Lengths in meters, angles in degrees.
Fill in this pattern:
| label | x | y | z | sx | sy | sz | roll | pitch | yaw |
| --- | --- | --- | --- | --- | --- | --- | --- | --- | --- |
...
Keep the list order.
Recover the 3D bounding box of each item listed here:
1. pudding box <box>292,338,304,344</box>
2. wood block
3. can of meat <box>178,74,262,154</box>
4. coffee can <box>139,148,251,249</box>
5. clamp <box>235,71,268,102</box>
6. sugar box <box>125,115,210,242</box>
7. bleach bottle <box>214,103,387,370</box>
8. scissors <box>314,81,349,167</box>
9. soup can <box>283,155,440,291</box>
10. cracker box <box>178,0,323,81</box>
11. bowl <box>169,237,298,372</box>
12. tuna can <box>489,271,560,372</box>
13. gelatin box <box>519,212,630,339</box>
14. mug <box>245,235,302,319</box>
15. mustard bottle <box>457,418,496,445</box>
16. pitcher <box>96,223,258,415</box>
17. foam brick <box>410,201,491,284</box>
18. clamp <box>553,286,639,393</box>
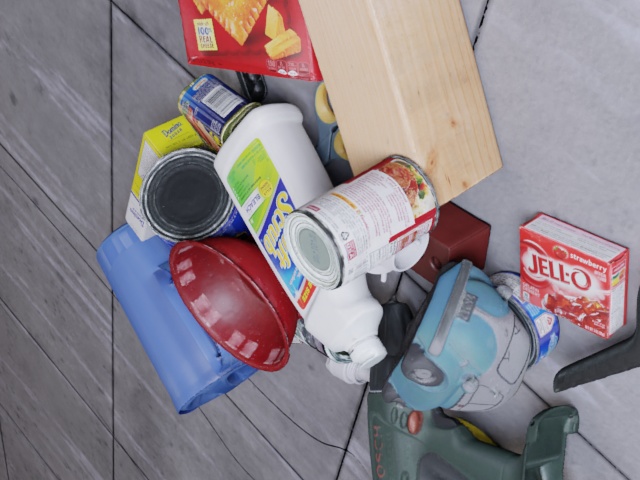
| label | x | y | z | sx | sy | sz | roll | pitch | yaw |
| --- | --- | --- | --- | --- | --- | --- | --- | --- | --- |
| pudding box | -0.055 | 0.073 | 1.242 | 0.114 | 0.039 | 0.090 | -5 | 111 | 54 |
| wood block | 0.062 | -0.137 | 0.848 | 0.091 | 0.090 | 0.206 | 8 | 122 | 53 |
| can of meat | -0.090 | -0.115 | 1.095 | 0.084 | 0.057 | 0.102 | 38 | 169 | 36 |
| coffee can | -0.125 | -0.026 | 1.145 | 0.103 | 0.103 | 0.140 | 49 | 176 | 17 |
| clamp | -0.088 | -0.217 | 1.049 | 0.171 | 0.039 | 0.120 | 51 | 143 | 10 |
| sugar box | -0.167 | -0.075 | 1.227 | 0.048 | 0.093 | 0.176 | 53 | 148 | 14 |
| bleach bottle | -0.006 | 0.001 | 0.985 | 0.103 | 0.067 | 0.251 | -47 | 64 | 39 |
| scissors | -0.003 | -0.100 | 1.044 | 0.202 | 0.016 | 0.096 | -15 | 101 | 58 |
| soup can | 0.031 | -0.013 | 0.808 | 0.069 | 0.102 | 0.068 | 37 | 143 | 34 |
| cracker box | -0.054 | -0.250 | 0.909 | 0.164 | 0.072 | 0.214 | 16 | 124 | 40 |
| bowl | -0.075 | 0.052 | 1.060 | 0.162 | 0.055 | 0.162 | 33 | 147 | 25 |
| tuna can | 0.165 | 0.071 | 0.926 | 0.086 | 0.033 | 0.086 | 35 | 141 | 35 |
| gelatin box | 0.199 | 0.028 | 0.844 | 0.089 | 0.030 | 0.073 | 27 | 137 | 42 |
| mug | -0.027 | 0.035 | 1.112 | 0.117 | 0.093 | 0.081 | -126 | 13 | -67 |
| mustard bottle | 0.136 | 0.270 | 1.109 | 0.096 | 0.058 | 0.192 | 45 | 146 | 24 |
| pitcher | -0.178 | 0.085 | 1.347 | 0.149 | 0.144 | 0.243 | -39 | 77 | 21 |
| foam brick | 0.103 | -0.001 | 0.939 | 0.078 | 0.051 | 0.053 | 35 | 141 | 35 |
| clamp | 0.250 | 0.078 | 0.769 | 0.165 | 0.036 | 0.210 | 35 | 127 | 41 |
